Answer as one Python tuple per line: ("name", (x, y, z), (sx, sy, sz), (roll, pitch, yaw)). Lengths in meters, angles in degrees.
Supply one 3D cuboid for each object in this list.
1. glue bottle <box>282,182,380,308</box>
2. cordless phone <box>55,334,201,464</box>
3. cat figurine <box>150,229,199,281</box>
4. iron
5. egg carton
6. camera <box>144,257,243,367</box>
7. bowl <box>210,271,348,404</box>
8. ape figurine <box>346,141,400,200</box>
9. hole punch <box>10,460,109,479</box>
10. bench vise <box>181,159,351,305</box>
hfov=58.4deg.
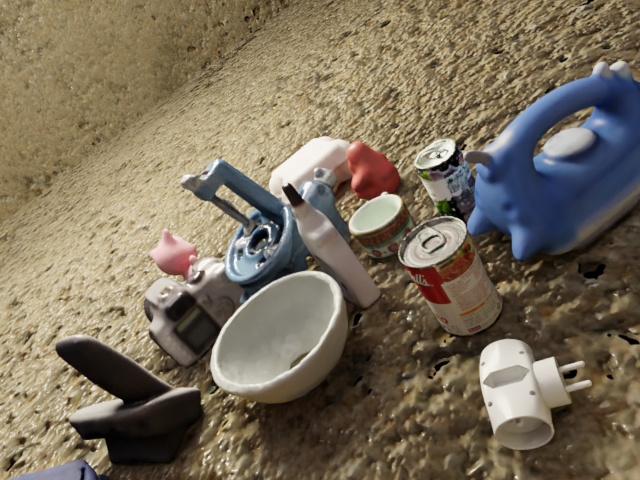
("glue bottle", (0.006, 0.002, 0.657), (0.037, 0.173, 0.078), (-41, 30, -10))
("cordless phone", (-0.242, 0.169, 0.654), (0.147, 0.185, 0.094), (-18, 34, 27))
("cat figurine", (-0.207, 0.036, 0.884), (0.067, 0.118, 0.127), (-47, 31, -20))
("iron", (0.259, -0.100, 0.581), (0.258, 0.142, 0.118), (-38, 29, -6))
("egg carton", (-0.010, -0.109, 0.944), (0.150, 0.070, 0.107), (-42, 30, -12))
("camera", (-0.194, 0.085, 0.815), (0.143, 0.101, 0.136), (-47, 32, -21))
("bowl", (-0.032, 0.117, 0.629), (0.167, 0.075, 0.167), (-25, 31, 17))
("ape figurine", (0.070, -0.106, 0.834), (0.078, 0.092, 0.075), (-45, 31, -17))
("hole punch", (-0.291, 0.293, 0.618), (0.101, 0.091, 0.108), (-35, 29, -1))
("bench vise", (-0.072, -0.036, 0.745), (0.121, 0.220, 0.208), (-6, 40, 40))
